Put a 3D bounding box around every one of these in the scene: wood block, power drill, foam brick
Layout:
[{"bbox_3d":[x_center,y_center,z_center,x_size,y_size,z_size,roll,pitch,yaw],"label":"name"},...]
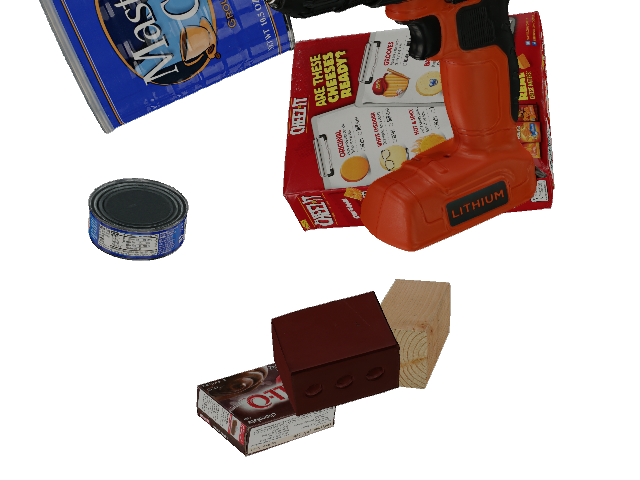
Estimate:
[{"bbox_3d":[0.134,0.135,1.597,0.091,0.090,0.205,4,19,15],"label":"wood block"},{"bbox_3d":[0.055,-0.091,0.563,0.184,0.188,0.057,-22,37,-25],"label":"power drill"},{"bbox_3d":[0.010,0.078,0.736,0.078,0.051,0.053,-15,-39,-9],"label":"foam brick"}]

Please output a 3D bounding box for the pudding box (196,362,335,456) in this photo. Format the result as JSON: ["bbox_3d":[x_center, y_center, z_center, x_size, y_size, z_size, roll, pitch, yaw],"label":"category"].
[{"bbox_3d":[-0.054,0.165,1.064,0.113,0.039,0.090,-14,29,-37],"label":"pudding box"}]

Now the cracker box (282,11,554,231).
[{"bbox_3d":[0.083,-0.098,0.898,0.214,0.164,0.072,-5,-32,15],"label":"cracker box"}]

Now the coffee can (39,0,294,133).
[{"bbox_3d":[-0.101,-0.146,0.710,0.140,0.103,0.103,-25,2,-5],"label":"coffee can"}]

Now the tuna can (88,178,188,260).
[{"bbox_3d":[-0.159,-0.019,0.930,0.086,0.034,0.086,7,32,-4],"label":"tuna can"}]
